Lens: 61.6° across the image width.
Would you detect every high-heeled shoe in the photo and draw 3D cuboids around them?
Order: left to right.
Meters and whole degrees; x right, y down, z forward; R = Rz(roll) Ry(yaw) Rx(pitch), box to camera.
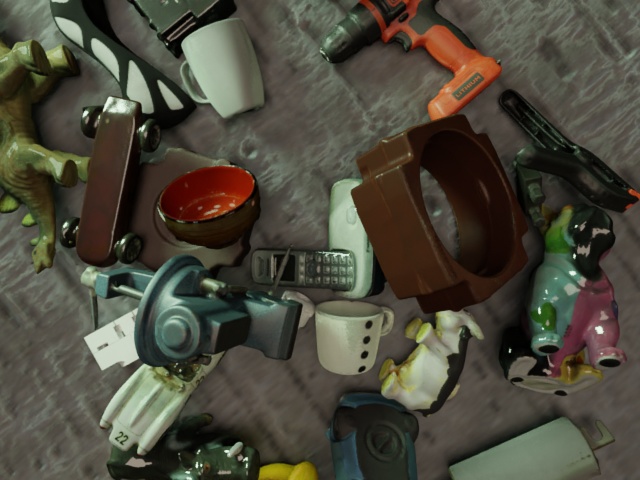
[{"bbox_3d":[-0.243,-0.260,0.674,0.145,0.086,0.248,-8,96,-2],"label":"high-heeled shoe"}]

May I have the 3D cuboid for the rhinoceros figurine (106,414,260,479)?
[{"bbox_3d":[-0.166,0.268,0.669,0.190,0.112,0.073,3,90,9],"label":"rhinoceros figurine"}]

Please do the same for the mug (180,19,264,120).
[{"bbox_3d":[-0.124,-0.203,0.675,0.110,0.081,0.107,-20,98,25],"label":"mug"}]

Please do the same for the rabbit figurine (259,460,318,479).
[{"bbox_3d":[-0.049,0.346,0.639,0.162,0.173,0.122,-33,87,6],"label":"rabbit figurine"}]

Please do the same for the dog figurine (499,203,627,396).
[{"bbox_3d":[0.298,0.061,0.665,0.109,0.191,0.219,13,58,4],"label":"dog figurine"}]

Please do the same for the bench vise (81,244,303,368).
[{"bbox_3d":[-0.147,0.069,0.598,0.241,0.223,0.128,14,105,17],"label":"bench vise"}]

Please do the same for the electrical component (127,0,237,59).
[{"bbox_3d":[-0.173,-0.320,0.680,0.134,0.058,0.115,-40,92,2],"label":"electrical component"}]

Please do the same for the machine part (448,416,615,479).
[{"bbox_3d":[0.254,0.292,0.678,0.243,0.079,0.079,-23,91,1],"label":"machine part"}]

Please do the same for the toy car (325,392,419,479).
[{"bbox_3d":[0.064,0.278,0.665,0.109,0.162,0.102,7,136,-13],"label":"toy car"}]

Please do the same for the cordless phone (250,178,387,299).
[{"bbox_3d":[-0.002,-0.003,0.682,0.184,0.088,0.146,1,92,20],"label":"cordless phone"}]

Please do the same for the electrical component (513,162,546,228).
[{"bbox_3d":[0.263,-0.062,0.675,0.021,0.094,0.063,-11,128,9],"label":"electrical component"}]

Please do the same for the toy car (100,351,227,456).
[{"bbox_3d":[-0.180,0.164,0.660,0.073,0.056,0.202,35,61,2],"label":"toy car"}]

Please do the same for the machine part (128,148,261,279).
[{"bbox_3d":[-0.165,-0.031,0.688,0.179,0.056,0.179,0,92,2],"label":"machine part"}]

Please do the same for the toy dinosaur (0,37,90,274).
[{"bbox_3d":[-0.410,-0.184,0.667,0.199,0.105,0.471,-14,87,5],"label":"toy dinosaur"}]

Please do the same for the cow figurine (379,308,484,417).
[{"bbox_3d":[0.155,0.141,0.681,0.098,0.068,0.167,33,95,-6],"label":"cow figurine"}]

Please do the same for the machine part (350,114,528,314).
[{"bbox_3d":[0.141,-0.032,0.617,0.201,0.087,0.201,-26,93,-43],"label":"machine part"}]

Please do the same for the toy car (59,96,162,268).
[{"bbox_3d":[-0.246,-0.067,0.640,0.089,0.053,0.202,13,95,9],"label":"toy car"}]
